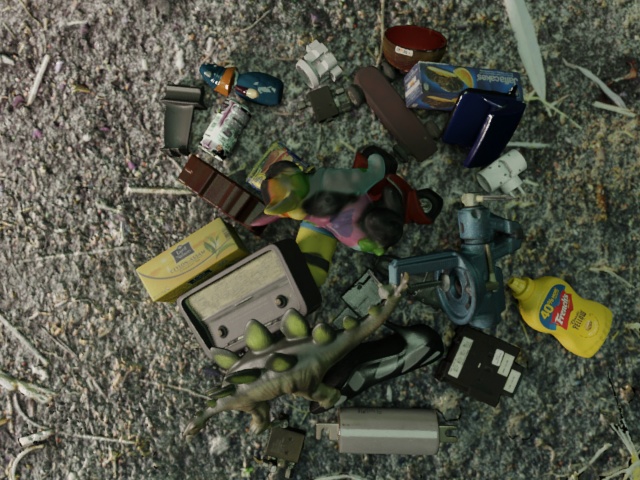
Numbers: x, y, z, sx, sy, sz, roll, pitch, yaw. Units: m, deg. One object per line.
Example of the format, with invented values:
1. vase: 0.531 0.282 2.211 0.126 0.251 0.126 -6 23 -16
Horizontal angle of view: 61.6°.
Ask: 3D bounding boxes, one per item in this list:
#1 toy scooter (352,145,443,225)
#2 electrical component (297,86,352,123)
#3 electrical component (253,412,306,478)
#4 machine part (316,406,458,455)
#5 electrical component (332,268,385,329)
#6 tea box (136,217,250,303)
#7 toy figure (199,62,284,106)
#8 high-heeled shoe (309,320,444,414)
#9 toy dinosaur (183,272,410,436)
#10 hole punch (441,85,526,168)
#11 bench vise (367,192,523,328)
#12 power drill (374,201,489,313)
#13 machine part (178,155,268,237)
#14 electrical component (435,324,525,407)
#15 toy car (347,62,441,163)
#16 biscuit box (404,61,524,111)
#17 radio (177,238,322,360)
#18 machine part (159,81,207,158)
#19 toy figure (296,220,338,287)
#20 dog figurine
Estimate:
1. toy scooter: 0.113 -0.069 0.950 0.184 0.075 0.135 43 114 15
2. electrical component: 0.007 -0.247 0.990 0.094 0.021 0.063 -20 87 -1
3. electrical component: -0.068 0.358 0.939 0.078 0.045 0.102 21 87 4
4. machine part: 0.115 0.326 0.923 0.243 0.079 0.079 2 86 2
5. electrical component: 0.070 0.114 0.953 0.119 0.048 0.075 -42 86 -4
6. tea box: -0.217 0.038 0.936 0.170 0.098 0.068 -32 81 1
7. toy figure: -0.145 -0.283 0.975 0.155 0.064 0.057 14 101 1
8. high-heeled shoe: 0.102 0.235 0.949 0.145 0.086 0.248 33 107 -27
9. toy dinosaur: -0.043 0.193 0.843 0.471 0.198 0.105 -33 49 12
10. hole punch: 0.285 -0.185 0.906 0.116 0.092 0.142 -1 131 -21
11. bench vise: 0.203 0.039 0.840 0.241 0.129 0.223 -9 107 -16
12. power drill: 0.238 0.027 0.940 0.232 0.086 0.207 34 83 1
13. machine part: -0.157 -0.075 0.910 0.179 0.179 0.056 35 90 3
14. electrical component: 0.284 0.220 0.937 0.134 0.058 0.115 26 89 2
15. toy car: 0.135 -0.227 0.971 0.089 0.053 0.202 -37 85 -3
16. biscuit box: 0.252 -0.262 0.938 0.203 0.063 0.059 -1 79 -16
17. radio: -0.117 0.103 0.902 0.230 0.073 0.131 -29 87 25
18. machine part: -0.255 -0.220 0.986 0.084 0.039 0.138 10 85 -4
19. toy figure: -0.006 -0.004 0.940 0.082 0.089 0.180 21 90 7
20. dog figurine: 0.006 -0.044 0.846 0.219 0.108 0.191 -19 88 -25
